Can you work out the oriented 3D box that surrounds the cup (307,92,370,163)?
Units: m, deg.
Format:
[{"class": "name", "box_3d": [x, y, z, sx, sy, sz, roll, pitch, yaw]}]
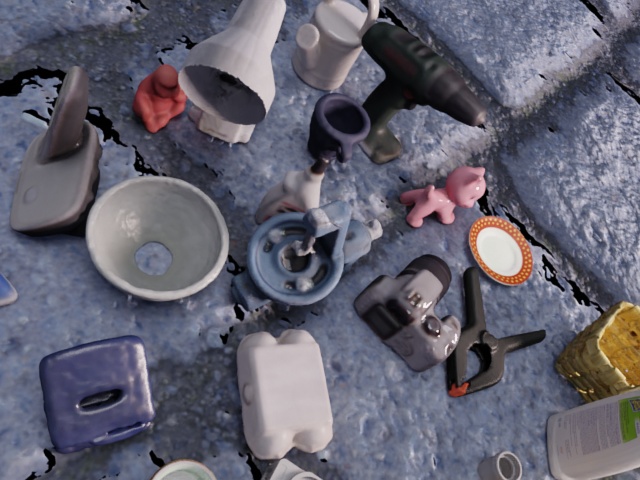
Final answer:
[{"class": "cup", "box_3d": [0.021, -0.155, 0.889, 0.092, 0.094, 0.117, 5, 61, -23]}]

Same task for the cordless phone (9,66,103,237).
[{"class": "cordless phone", "box_3d": [-0.297, -0.096, 0.650, 0.094, 0.184, 0.147, 6, 61, -22]}]

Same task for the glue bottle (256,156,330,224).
[{"class": "glue bottle", "box_3d": [-0.027, -0.062, 0.766, 0.078, 0.173, 0.037, 20, 56, -14]}]

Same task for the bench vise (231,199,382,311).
[{"class": "bench vise", "box_3d": [-0.002, -0.006, 0.718, 0.121, 0.219, 0.208, 45, 54, 4]}]

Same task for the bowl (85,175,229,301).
[{"class": "bowl", "box_3d": [-0.201, 0.008, 0.706, 0.168, 0.074, 0.167, 12, 59, -19]}]

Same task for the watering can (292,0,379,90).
[{"class": "watering can", "box_3d": [0.029, -0.342, 0.936, 0.101, 0.193, 0.173, 31, 54, -6]}]

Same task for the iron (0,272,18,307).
[{"class": "iron", "box_3d": [-0.435, -0.005, 0.560, 0.259, 0.141, 0.118, 18, 57, -15]}]

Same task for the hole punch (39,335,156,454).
[{"class": "hole punch", "box_3d": [-0.228, 0.161, 0.597, 0.109, 0.091, 0.101, -11, 68, -30]}]

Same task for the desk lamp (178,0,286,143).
[{"class": "desk lamp", "box_3d": [-0.117, -0.230, 0.793, 0.118, 0.213, 0.203, 23, 56, -12]}]

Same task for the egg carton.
[{"class": "egg carton", "box_3d": [-0.045, 0.182, 0.686, 0.107, 0.069, 0.150, 0, 63, -25]}]

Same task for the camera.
[{"class": "camera", "box_3d": [0.146, 0.088, 0.810, 0.143, 0.100, 0.137, 46, 54, 4]}]

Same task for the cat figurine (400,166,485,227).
[{"class": "cat figurine", "box_3d": [0.210, -0.079, 0.922, 0.128, 0.117, 0.067, -8, 67, -29]}]

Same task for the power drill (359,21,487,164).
[{"class": "power drill", "box_3d": [0.134, -0.218, 0.908, 0.076, 0.208, 0.229, -32, 79, -35]}]

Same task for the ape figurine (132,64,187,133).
[{"class": "ape figurine", "box_3d": [-0.223, -0.208, 0.805, 0.078, 0.092, 0.076, -6, 66, -28]}]
